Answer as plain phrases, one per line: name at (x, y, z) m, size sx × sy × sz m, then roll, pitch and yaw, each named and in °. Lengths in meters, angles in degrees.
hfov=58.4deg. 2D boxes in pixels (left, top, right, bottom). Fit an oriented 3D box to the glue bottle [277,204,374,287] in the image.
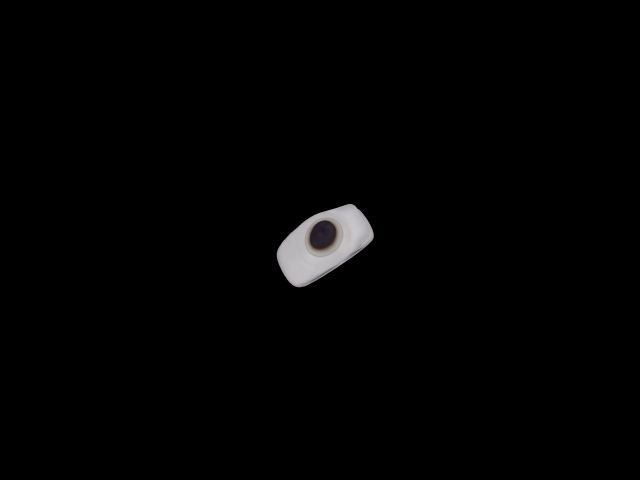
glue bottle at (0.004, 0.001, 0.400) m, size 0.078 × 0.173 × 0.037 m, roll -32°, pitch 86°, yaw -2°
